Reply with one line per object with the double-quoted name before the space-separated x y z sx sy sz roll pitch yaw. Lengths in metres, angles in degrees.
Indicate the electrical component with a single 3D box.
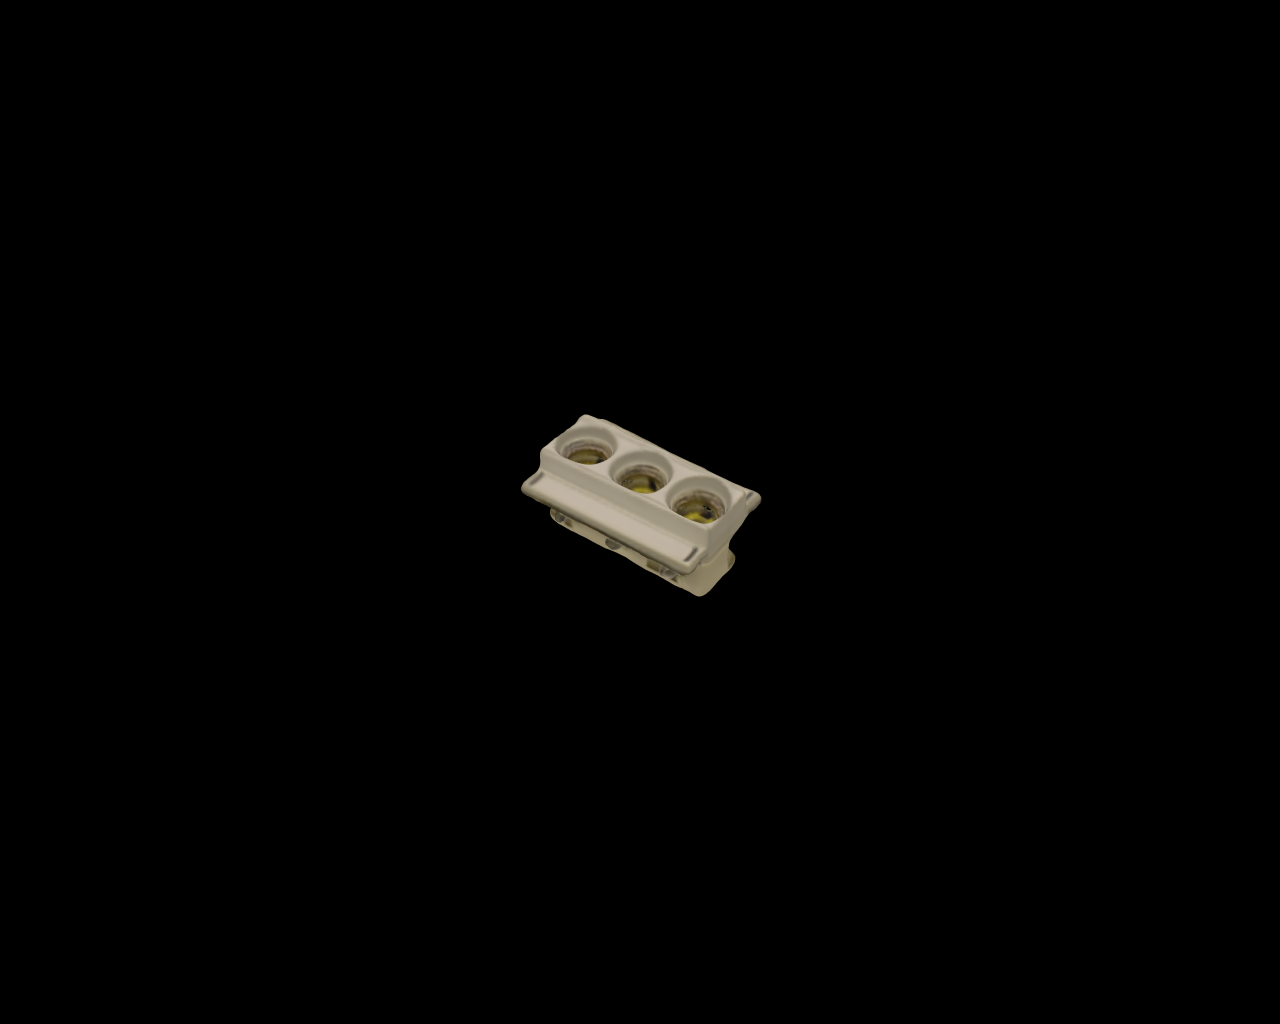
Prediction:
"electrical component" 0.001 -0.003 0.650 0.121 0.063 0.079 27 50 25
